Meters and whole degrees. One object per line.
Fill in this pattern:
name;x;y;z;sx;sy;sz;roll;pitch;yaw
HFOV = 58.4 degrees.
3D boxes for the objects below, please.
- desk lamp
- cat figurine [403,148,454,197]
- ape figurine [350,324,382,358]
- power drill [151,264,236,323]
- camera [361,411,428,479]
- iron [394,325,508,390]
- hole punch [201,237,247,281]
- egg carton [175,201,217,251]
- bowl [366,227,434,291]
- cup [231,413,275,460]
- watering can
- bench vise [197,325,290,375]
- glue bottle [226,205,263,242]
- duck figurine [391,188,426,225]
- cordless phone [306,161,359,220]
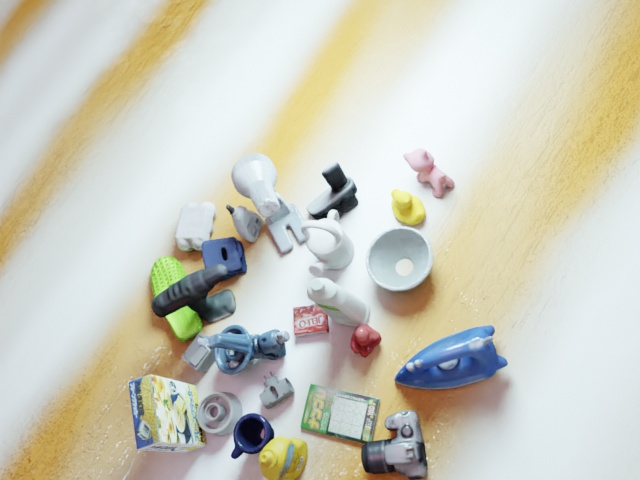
desk lamp;-0.130;-0.101;1.509;0.118;0.214;0.203;-32;63;4
cat figurine;0.275;-0.184;1.459;0.067;0.118;0.127;-44;62;-2
ape figurine;0.105;0.234;1.366;0.077;0.092;0.076;-11;66;14
power drill;-0.302;0.143;1.474;0.229;0.209;0.075;-25;63;8
camera;0.157;0.454;1.257;0.136;0.101;0.143;-13;66;14
iron;0.274;0.266;1.268;0.258;0.142;0.118;-21;64;10
hole punch;-0.261;0.045;1.565;0.101;0.091;0.108;-21;64;10
egg carton;-0.354;-0.039;1.641;0.107;0.069;0.150;-1;69;18
bowl;0.200;0.056;1.414;0.167;0.075;0.167;-7;68;16
cup;-0.154;0.472;1.358;0.091;0.095;0.118;36;84;27
watering can;0.015;0.005;1.429;0.100;0.194;0.173;-14;66;13
bench vise;-0.188;0.243;1.390;0.207;0.220;0.121;-33;63;4
glue bottle;-0.210;-0.057;1.541;0.037;0.173;0.078;15;75;23
duck figurine;0.220;-0.091;1.459;0.077;0.086;0.104;-43;62;-1
cordless phone;0.016;-0.130;1.487;0.147;0.185;0.094;-41;62;0
